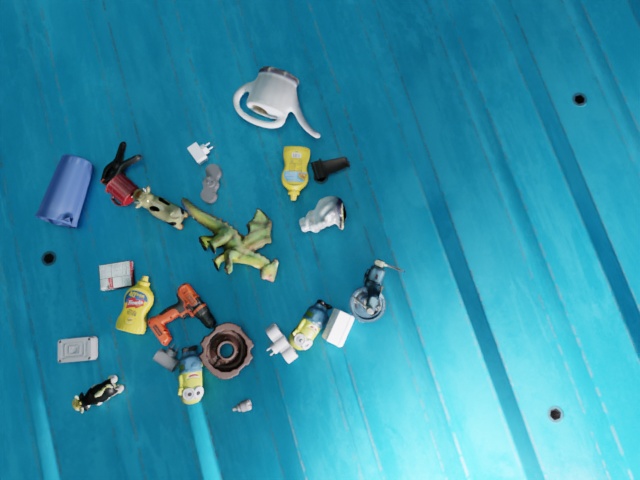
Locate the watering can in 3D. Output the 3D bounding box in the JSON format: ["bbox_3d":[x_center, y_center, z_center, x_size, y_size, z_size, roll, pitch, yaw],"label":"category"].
[{"bbox_3d":[-0.137,-0.498,1.857,0.348,0.103,0.226,18,79,5],"label":"watering can"}]

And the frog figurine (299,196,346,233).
[{"bbox_3d":[0.005,-0.089,1.776,0.159,0.120,0.141,-2,47,9],"label":"frog figurine"}]

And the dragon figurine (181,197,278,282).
[{"bbox_3d":[-0.285,-0.023,1.787,0.245,0.120,0.412,-28,82,-21],"label":"dragon figurine"}]
